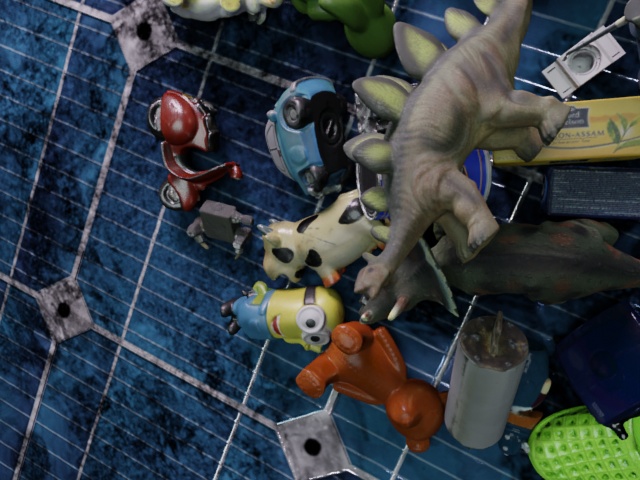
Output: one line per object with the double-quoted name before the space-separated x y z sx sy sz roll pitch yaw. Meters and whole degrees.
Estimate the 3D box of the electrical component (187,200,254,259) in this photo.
"electrical component" -0.149 -0.015 0.811 0.102 0.045 0.078 18 145 10

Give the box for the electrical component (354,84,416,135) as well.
"electrical component" 0.108 -0.161 0.679 0.115 0.134 0.058 -7 92 17

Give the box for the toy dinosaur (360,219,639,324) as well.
"toy dinosaur" 0.238 0.028 0.628 0.405 0.192 0.131 -4 96 19

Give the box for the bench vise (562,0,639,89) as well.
"bench vise" 0.392 -0.264 0.563 0.224 0.129 0.240 4 86 -17

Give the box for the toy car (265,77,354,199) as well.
"toy car" -0.021 -0.139 0.748 0.103 0.109 0.161 0 108 40

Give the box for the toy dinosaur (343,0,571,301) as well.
"toy dinosaur" 0.146 -0.142 0.555 0.199 0.105 0.471 32 70 6

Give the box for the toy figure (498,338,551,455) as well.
"toy figure" 0.265 0.209 0.707 0.058 0.064 0.154 1 103 -20

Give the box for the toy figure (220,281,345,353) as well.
"toy figure" -0.053 0.104 0.784 0.180 0.082 0.089 -1 53 26

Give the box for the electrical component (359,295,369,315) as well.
"electrical component" 0.078 0.071 0.748 0.021 0.063 0.094 32 105 12

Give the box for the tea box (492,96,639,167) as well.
"tea box" 0.295 -0.126 0.643 0.170 0.098 0.068 0 95 19

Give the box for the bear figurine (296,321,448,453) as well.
"bear figurine" 0.086 0.205 0.729 0.196 0.132 0.120 44 107 15

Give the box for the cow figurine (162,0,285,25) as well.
"cow figurine" -0.131 -0.344 0.768 0.167 0.098 0.068 4 91 -2

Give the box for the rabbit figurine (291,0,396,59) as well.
"rabbit figurine" 0.044 -0.314 0.690 0.121 0.159 0.170 -40 98 8

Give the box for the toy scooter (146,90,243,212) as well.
"toy scooter" -0.182 -0.135 0.805 0.135 0.075 0.183 -2 98 18

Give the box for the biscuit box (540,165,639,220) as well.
"biscuit box" 0.375 -0.056 0.644 0.203 0.059 0.062 5 97 17

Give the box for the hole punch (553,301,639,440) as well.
"hole punch" 0.351 0.147 0.633 0.116 0.092 0.142 -33 54 15

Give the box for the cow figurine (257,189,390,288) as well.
"cow figurine" -0.002 -0.002 0.757 0.195 0.085 0.127 -33 91 20

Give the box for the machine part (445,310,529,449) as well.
"machine part" 0.195 0.173 0.643 0.079 0.079 0.242 9 132 16
